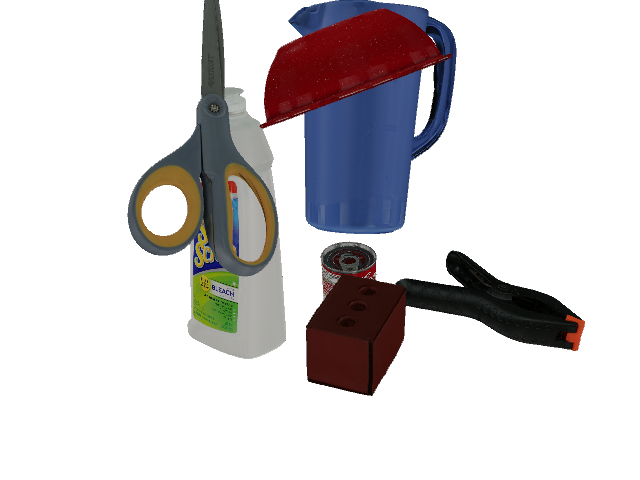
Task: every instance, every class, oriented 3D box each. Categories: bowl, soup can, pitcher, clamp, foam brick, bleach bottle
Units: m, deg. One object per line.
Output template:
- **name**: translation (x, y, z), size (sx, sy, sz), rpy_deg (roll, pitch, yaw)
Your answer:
- **bowl**: translation (0.018, -0.141, 0.842), size (0.162, 0.055, 0.162), rpy_deg (-21, 7, 2)
- **soup can**: translation (0.035, 0.062, 1.318), size (0.068, 0.102, 0.068), rpy_deg (-1, 31, 1)
- **pitcher**: translation (0.053, -0.133, 1.144), size (0.149, 0.243, 0.144), rpy_deg (6, 9, 24)
- **clamp**: translation (0.165, 0.054, 0.995), size (0.172, 0.039, 0.120), rpy_deg (20, 31, 19)
- **foam brick**: translation (0.027, 0.069, 0.792), size (0.053, 0.051, 0.078), rpy_deg (10, 33, 19)
- **bleach bottle**: translation (-0.085, -0.019, 1.004), size (0.103, 0.251, 0.067), rpy_deg (18, 29, 40)

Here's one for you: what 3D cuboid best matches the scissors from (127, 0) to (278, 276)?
- **scissors**: translation (-0.081, -0.069, 0.641), size (0.096, 0.202, 0.016), rpy_deg (-9, -22, -24)
